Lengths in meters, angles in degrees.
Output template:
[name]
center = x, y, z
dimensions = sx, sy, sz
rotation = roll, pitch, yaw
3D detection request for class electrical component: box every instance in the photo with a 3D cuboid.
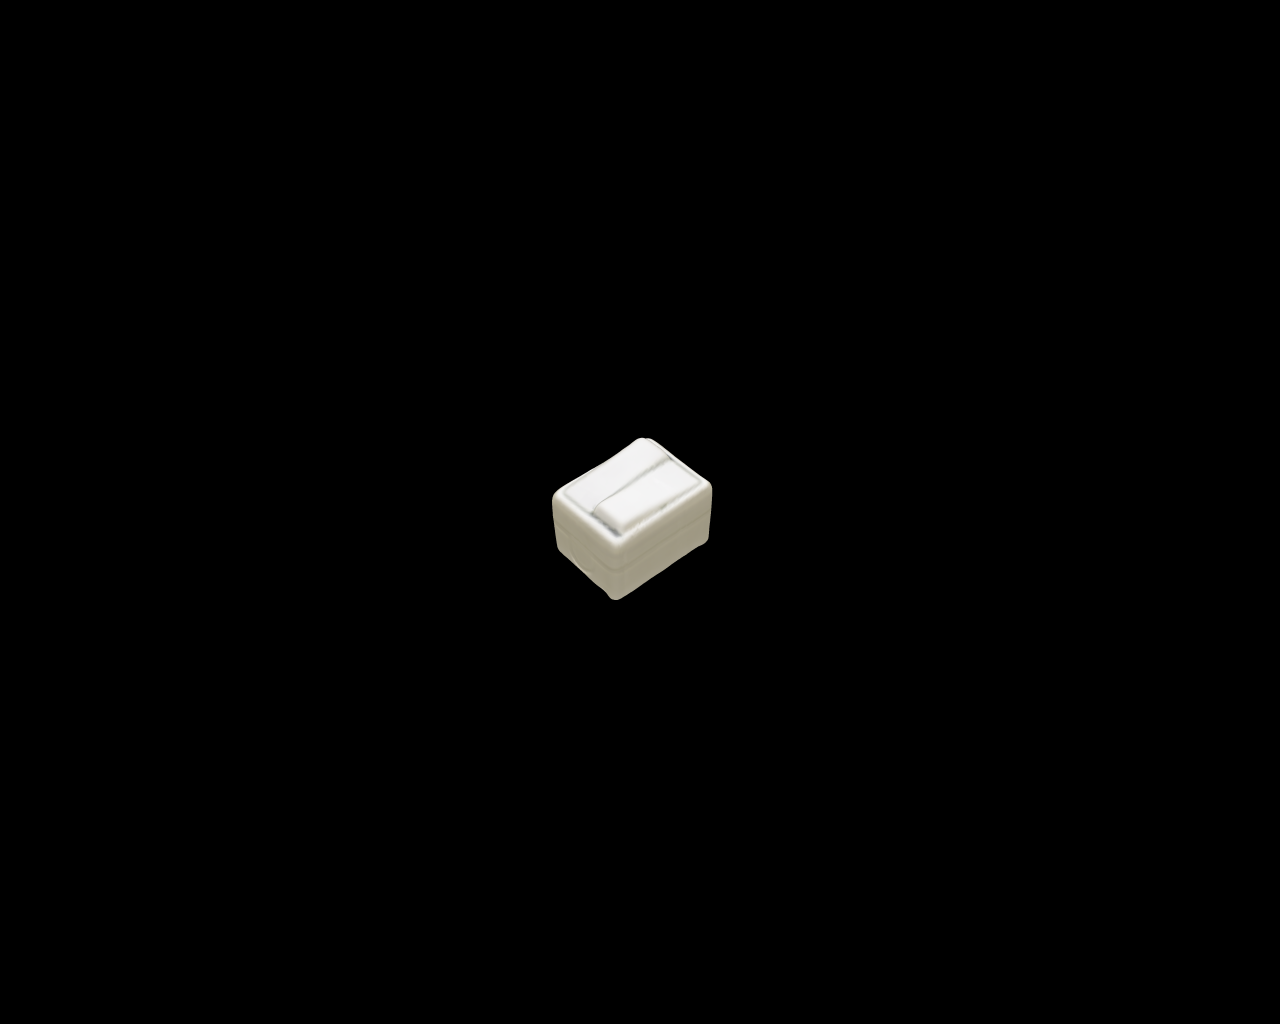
[electrical component]
center = 0.001, -0.003, 0.650
dimensions = 0.096, 0.061, 0.062
rotation = -32, 54, -27
